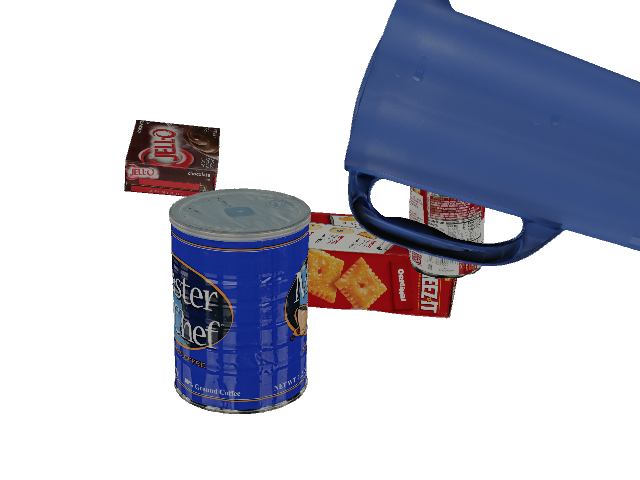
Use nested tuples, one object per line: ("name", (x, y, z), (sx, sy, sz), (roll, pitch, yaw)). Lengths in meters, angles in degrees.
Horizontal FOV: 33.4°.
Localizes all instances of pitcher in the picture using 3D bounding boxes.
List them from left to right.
("pitcher", (0.142, -0.066, 0.752), (0.243, 0.145, 0.149), (19, -43, 4))

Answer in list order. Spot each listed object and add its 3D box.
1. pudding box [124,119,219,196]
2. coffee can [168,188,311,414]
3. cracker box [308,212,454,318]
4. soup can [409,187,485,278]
("pudding box", (-0.150, -0.083, 1.087), (0.090, 0.039, 0.113), (6, 25, -7))
("coffee can", (-0.059, 0.043, 0.794), (0.103, 0.140, 0.103), (1, 20, -1))
("cracker box", (0.039, 0.023, 1.138), (0.214, 0.072, 0.164), (5, 15, 10))
("soup can", (0.114, -0.025, 0.955), (0.068, 0.102, 0.068), (-1, 24, 0))
